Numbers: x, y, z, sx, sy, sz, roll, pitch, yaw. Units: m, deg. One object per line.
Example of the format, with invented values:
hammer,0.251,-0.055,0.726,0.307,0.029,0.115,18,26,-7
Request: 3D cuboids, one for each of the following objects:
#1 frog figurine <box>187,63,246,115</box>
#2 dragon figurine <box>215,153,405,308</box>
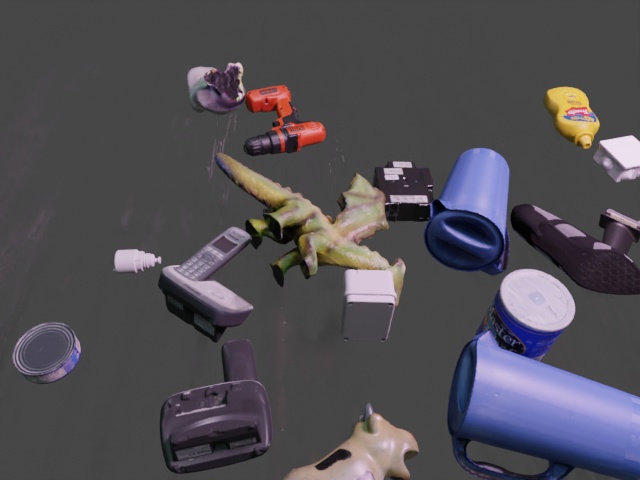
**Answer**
frog figurine,-0.255,-0.349,1.207,0.159,0.121,0.140,-1,45,46
dragon figurine,0.003,-0.046,0.917,0.245,0.119,0.416,-21,64,-26
